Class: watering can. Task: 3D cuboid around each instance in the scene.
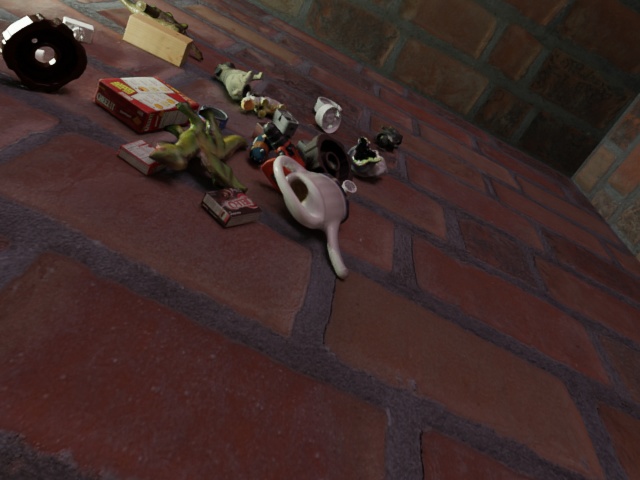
[{"bbox_3d":[0.004,-0.064,1.280,0.351,0.103,0.225,59,26,12],"label":"watering can"}]

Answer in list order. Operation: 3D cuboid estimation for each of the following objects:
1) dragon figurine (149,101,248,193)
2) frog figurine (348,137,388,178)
[{"bbox_3d":[-0.263,-0.205,1.291,0.410,0.121,0.246,4,53,-58],"label":"dragon figurine"},{"bbox_3d":[0.165,-0.260,1.779,0.139,0.123,0.157,34,-10,26],"label":"frog figurine"}]
